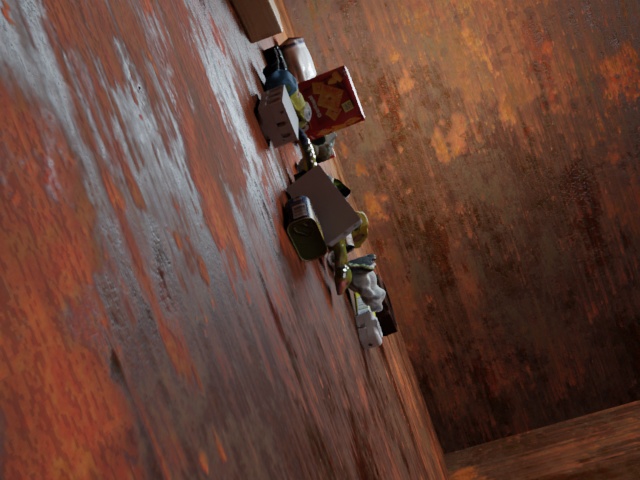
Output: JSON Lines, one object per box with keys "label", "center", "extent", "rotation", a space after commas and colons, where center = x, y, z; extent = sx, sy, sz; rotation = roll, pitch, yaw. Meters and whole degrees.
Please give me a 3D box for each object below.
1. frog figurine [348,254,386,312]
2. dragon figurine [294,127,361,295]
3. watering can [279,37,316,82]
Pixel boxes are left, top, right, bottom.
{"label": "frog figurine", "center": [0.130, 0.136, 1.527], "extent": [0.139, 0.123, 0.157], "rotation": [-130, -148, -71]}
{"label": "dragon figurine", "center": [0.004, -0.064, 1.267], "extent": [0.237, 0.122, 0.418], "rotation": [94, -18, -61]}
{"label": "watering can", "center": [-0.078, -0.657, 1.950], "extent": [0.353, 0.104, 0.221], "rotation": [-87, 156, -71]}
